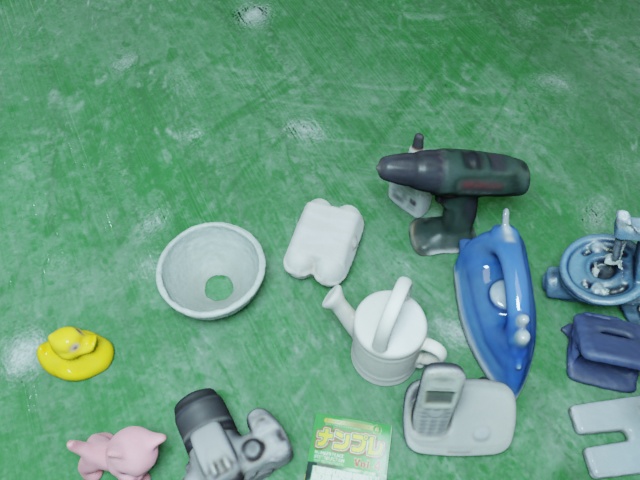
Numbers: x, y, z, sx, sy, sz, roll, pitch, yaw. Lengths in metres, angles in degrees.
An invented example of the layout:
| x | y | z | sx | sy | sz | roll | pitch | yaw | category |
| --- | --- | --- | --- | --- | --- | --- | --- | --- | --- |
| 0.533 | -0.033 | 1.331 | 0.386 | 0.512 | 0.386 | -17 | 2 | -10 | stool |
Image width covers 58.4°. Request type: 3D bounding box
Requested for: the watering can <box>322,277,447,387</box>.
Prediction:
| x | y | z | sx | sy | sz | roll | pitch | yaw | category |
| --- | --- | --- | --- | --- | --- | --- | --- | --- | --- |
| 0.086 | 0.118 | 0.777 | 0.172 | 0.194 | 0.101 | 4 | 57 | 4 | watering can |

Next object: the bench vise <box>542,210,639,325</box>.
| x | y | z | sx | sy | sz | roll | pitch | yaw | category |
| --- | --- | --- | --- | --- | --- | --- | --- | --- | --- |
| 0.447 | 0.029 | 0.813 | 0.207 | 0.220 | 0.121 | -3 | 57 | -1 | bench vise |

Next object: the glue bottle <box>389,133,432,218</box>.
| x | y | z | sx | sy | sz | roll | pitch | yaw | category |
| --- | --- | --- | --- | --- | --- | --- | --- | --- | --- |
| 0.154 | -0.111 | 0.937 | 0.037 | 0.173 | 0.078 | -39 | 64 | -21 | glue bottle |

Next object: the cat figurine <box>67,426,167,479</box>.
| x | y | z | sx | sy | sz | roll | pitch | yaw | category |
| --- | --- | --- | --- | --- | --- | --- | --- | --- | --- |
| -0.257 | 0.271 | 0.729 | 0.127 | 0.118 | 0.067 | 6 | 57 | 5 | cat figurine |

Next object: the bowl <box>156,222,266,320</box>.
| x | y | z | sx | sy | sz | roll | pitch | yaw | category |
| --- | --- | --- | --- | --- | --- | --- | --- | --- | --- |
| -0.164 | 0.059 | 0.891 | 0.167 | 0.075 | 0.167 | 0 | 57 | 1 | bowl |

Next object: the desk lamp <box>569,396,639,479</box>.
| x | y | z | sx | sy | sz | roll | pitch | yaw | category |
| --- | --- | --- | --- | --- | --- | --- | --- | --- | --- |
| 0.449 | 0.214 | 0.696 | 0.203 | 0.214 | 0.118 | -7 | 57 | -3 | desk lamp |

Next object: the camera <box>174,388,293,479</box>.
| x | y | z | sx | sy | sz | roll | pitch | yaw | category |
| --- | --- | --- | --- | --- | --- | --- | --- | --- | --- |
| -0.125 | 0.255 | 0.747 | 0.143 | 0.101 | 0.136 | -26 | 60 | -15 | camera |

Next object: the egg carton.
| x | y | z | sx | sy | sz | roll | pitch | yaw | category |
| --- | --- | --- | --- | --- | --- | --- | --- | --- | --- |
| 0.009 | 0.003 | 0.927 | 0.107 | 0.069 | 0.150 | 13 | 58 | 10 | egg carton |

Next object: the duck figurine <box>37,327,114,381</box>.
| x | y | z | sx | sy | sz | roll | pitch | yaw | category |
| --- | --- | --- | --- | --- | --- | --- | --- | --- | --- |
| -0.361 | 0.155 | 0.825 | 0.104 | 0.086 | 0.077 | -1 | 57 | 1 | duck figurine |

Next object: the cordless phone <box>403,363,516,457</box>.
| x | y | z | sx | sy | sz | roll | pitch | yaw | category |
| --- | --- | --- | --- | --- | --- | --- | --- | --- | --- |
| 0.182 | 0.207 | 0.723 | 0.147 | 0.185 | 0.094 | -2 | 57 | 0 | cordless phone |

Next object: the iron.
| x | y | z | sx | sy | sz | roll | pitch | yaw | category |
| --- | --- | --- | --- | --- | --- | --- | --- | --- | --- |
| 0.271 | 0.087 | 0.825 | 0.118 | 0.141 | 0.258 | -1 | 57 | 1 | iron |

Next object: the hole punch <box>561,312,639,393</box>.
| x | y | z | sx | sy | sz | roll | pitch | yaw | category |
| --- | --- | --- | --- | --- | --- | --- | --- | --- | --- |
| 0.409 | 0.149 | 0.812 | 0.108 | 0.091 | 0.101 | 11 | 58 | 8 | hole punch |

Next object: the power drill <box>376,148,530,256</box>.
| x | y | z | sx | sy | sz | roll | pitch | yaw | category |
| --- | --- | --- | --- | --- | --- | --- | --- | --- | --- |
| 0.195 | -0.062 | 0.883 | 0.229 | 0.208 | 0.075 | -6 | 57 | -3 | power drill |
